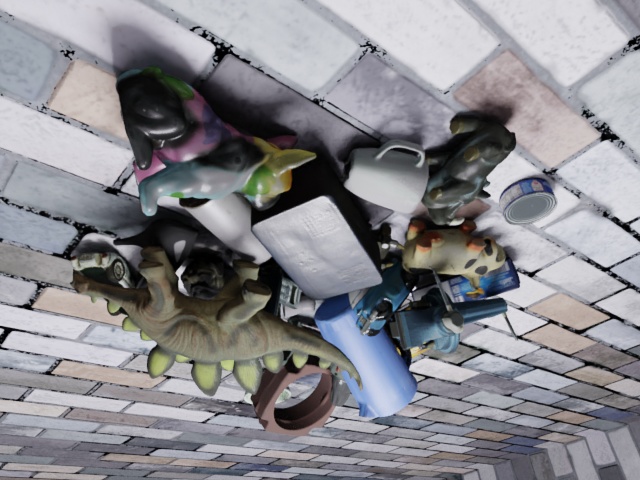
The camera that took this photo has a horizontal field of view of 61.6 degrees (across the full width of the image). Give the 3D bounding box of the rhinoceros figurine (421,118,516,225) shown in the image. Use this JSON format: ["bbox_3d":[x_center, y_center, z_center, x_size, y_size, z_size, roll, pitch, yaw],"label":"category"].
[{"bbox_3d":[0.206,-0.095,0.781,0.112,0.073,0.190,-3,145,-25],"label":"rhinoceros figurine"}]

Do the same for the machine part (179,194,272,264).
[{"bbox_3d":[-0.129,-0.033,0.794,0.079,0.079,0.243,-19,145,16],"label":"machine part"}]

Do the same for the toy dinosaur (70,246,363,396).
[{"bbox_3d":[-0.140,0.131,0.810,0.471,0.105,0.198,14,111,-7],"label":"toy dinosaur"}]

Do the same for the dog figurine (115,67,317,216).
[{"bbox_3d":[-0.118,-0.118,0.648,0.219,0.109,0.191,-13,119,-20],"label":"dog figurine"}]

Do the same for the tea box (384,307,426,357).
[{"bbox_3d":[0.212,0.205,1.207,0.098,0.068,0.169,18,139,-32],"label":"tea box"}]

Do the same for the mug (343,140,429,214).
[{"bbox_3d":[0.091,-0.094,0.748,0.107,0.081,0.109,11,145,-11],"label":"mug"}]

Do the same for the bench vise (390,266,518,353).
[{"bbox_3d":[0.235,0.133,0.942,0.241,0.129,0.223,-8,158,-17],"label":"bench vise"}]

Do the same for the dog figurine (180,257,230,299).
[{"bbox_3d":[-0.207,0.110,0.992,0.172,0.121,0.190,-15,123,33],"label":"dog figurine"}]

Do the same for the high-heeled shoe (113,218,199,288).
[{"bbox_3d":[-0.243,0.062,0.894,0.145,0.086,0.248,-4,135,7],"label":"high-heeled shoe"}]

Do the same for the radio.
[{"bbox_3d":[-0.002,-0.002,0.801,0.131,0.073,0.229,-19,138,16],"label":"radio"}]

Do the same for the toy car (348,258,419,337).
[{"bbox_3d":[0.106,0.095,0.992,0.162,0.103,0.109,-41,162,-34],"label":"toy car"}]

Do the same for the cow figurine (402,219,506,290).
[{"bbox_3d":[0.238,0.029,0.948,0.195,0.085,0.127,0,139,-15],"label":"cow figurine"}]

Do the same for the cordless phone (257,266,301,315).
[{"bbox_3d":[-0.084,0.128,0.967,0.089,0.146,0.184,4,167,20],"label":"cordless phone"}]

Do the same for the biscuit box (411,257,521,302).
[{"bbox_3d":[0.285,0.093,1.051,0.203,0.059,0.063,-21,173,19],"label":"biscuit box"}]

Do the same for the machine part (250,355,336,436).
[{"bbox_3d":[-0.051,0.366,1.303,0.201,0.087,0.201,23,100,-37],"label":"machine part"}]

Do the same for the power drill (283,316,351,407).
[{"bbox_3d":[0.006,0.260,1.177,0.207,0.086,0.232,20,108,-15],"label":"power drill"}]

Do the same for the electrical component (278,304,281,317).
[{"bbox_3d":[-0.116,0.178,1.099,0.048,0.075,0.119,7,146,-17],"label":"electrical component"}]

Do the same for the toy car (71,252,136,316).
[{"bbox_3d":[-0.355,0.078,0.933,0.074,0.056,0.201,-5,145,8],"label":"toy car"}]

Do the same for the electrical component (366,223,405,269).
[{"bbox_3d":[0.097,0.014,0.932,0.078,0.045,0.102,4,144,-18],"label":"electrical component"}]
